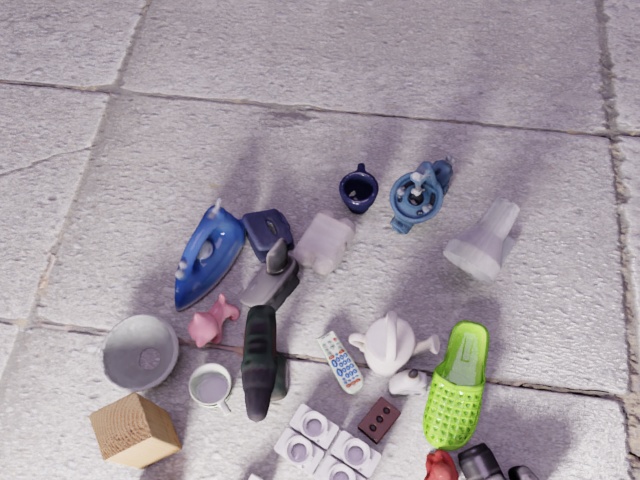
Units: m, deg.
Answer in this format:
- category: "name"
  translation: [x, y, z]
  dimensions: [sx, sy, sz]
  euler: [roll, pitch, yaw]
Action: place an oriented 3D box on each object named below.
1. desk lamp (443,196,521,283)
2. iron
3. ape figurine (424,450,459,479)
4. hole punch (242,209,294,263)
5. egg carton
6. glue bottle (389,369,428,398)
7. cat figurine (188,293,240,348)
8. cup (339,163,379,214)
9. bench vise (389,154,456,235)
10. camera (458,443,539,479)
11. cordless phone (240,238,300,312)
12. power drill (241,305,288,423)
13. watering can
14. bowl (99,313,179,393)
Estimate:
- category: "desk lamp"
  translation: [0.351, 0.009, 1.227]
  dimensions: [0.117, 0.214, 0.203]
  euler: [33, 70, 16]
- category: "iron"
  translation: [-0.266, 0.028, 1.280]
  dimensions: [0.118, 0.141, 0.258]
  euler: [22, 67, 12]
- category: "ape figurine"
  translation: [0.231, 0.444, 1.093]
  dimensions: [0.078, 0.092, 0.076]
  euler: [-42, 70, -16]
- category: "hole punch"
  translation: [-0.119, -0.021, 1.326]
  dimensions: [0.101, 0.091, 0.108]
  euler: [-26, 66, -10]
- category: "egg carton"
  translation: [0.012, 0.005, 1.321]
  dimensions: [0.107, 0.069, 0.150]
  euler: [25, 68, 13]
- category: "glue bottle"
  translation: [0.178, 0.278, 1.128]
  dimensions: [0.078, 0.173, 0.037]
  euler: [0, 65, 3]
- category: "cat figurine"
  translation: [-0.235, 0.171, 1.224]
  dimensions: [0.067, 0.118, 0.128]
  euler: [26, 68, 14]
- category: "cup"
  translation: [0.092, -0.115, 1.361]
  dimensions: [0.091, 0.095, 0.118]
  euler: [4, 65, 4]
- category: "bench vise"
  translation: [0.231, -0.136, 1.297]
  dimensions: [0.121, 0.220, 0.207]
  euler: [20, 67, 11]
- category: "camera"
  translation: [0.333, 0.452, 1.080]
  dimensions: [0.143, 0.101, 0.136]
  euler: [-20, 66, -7]
- category: "cordless phone"
  translation: [-0.113, 0.073, 1.229]
  dimensions: [0.094, 0.185, 0.148]
  euler: [29, 69, 15]
- category: "power drill"
  translation: [-0.109, 0.254, 1.130]
  dimensions: [0.075, 0.208, 0.229]
  euler: [-4, 64, 1]
- category: "watering can"
  translation: [0.149, 0.203, 1.153]
  dimensions: [0.173, 0.194, 0.101]
  euler: [-15, 65, -5]
- category: "bowl"
  translation: [-0.374, 0.246, 1.217]
  dimensions: [0.167, 0.075, 0.167]
  euler: [-1, 65, 2]
